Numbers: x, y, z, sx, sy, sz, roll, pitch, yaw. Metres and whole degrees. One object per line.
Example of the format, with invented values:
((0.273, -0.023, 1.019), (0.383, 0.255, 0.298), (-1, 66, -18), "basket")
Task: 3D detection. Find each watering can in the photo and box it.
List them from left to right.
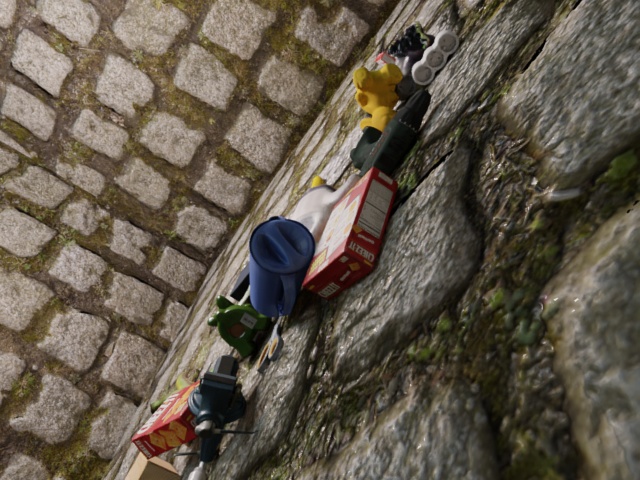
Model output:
((0.004, -0.062, 1.230), (0.342, 0.103, 0.229), (-50, 14, 30), "watering can")

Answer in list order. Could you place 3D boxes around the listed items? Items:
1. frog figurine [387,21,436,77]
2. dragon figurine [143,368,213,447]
((0.256, -0.484, 1.374), (0.138, 0.123, 0.158), (-66, -23, -6), "frog figurine")
((-0.367, 0.447, 1.493), (0.241, 0.121, 0.417), (-37, 19, 12), "dragon figurine")
